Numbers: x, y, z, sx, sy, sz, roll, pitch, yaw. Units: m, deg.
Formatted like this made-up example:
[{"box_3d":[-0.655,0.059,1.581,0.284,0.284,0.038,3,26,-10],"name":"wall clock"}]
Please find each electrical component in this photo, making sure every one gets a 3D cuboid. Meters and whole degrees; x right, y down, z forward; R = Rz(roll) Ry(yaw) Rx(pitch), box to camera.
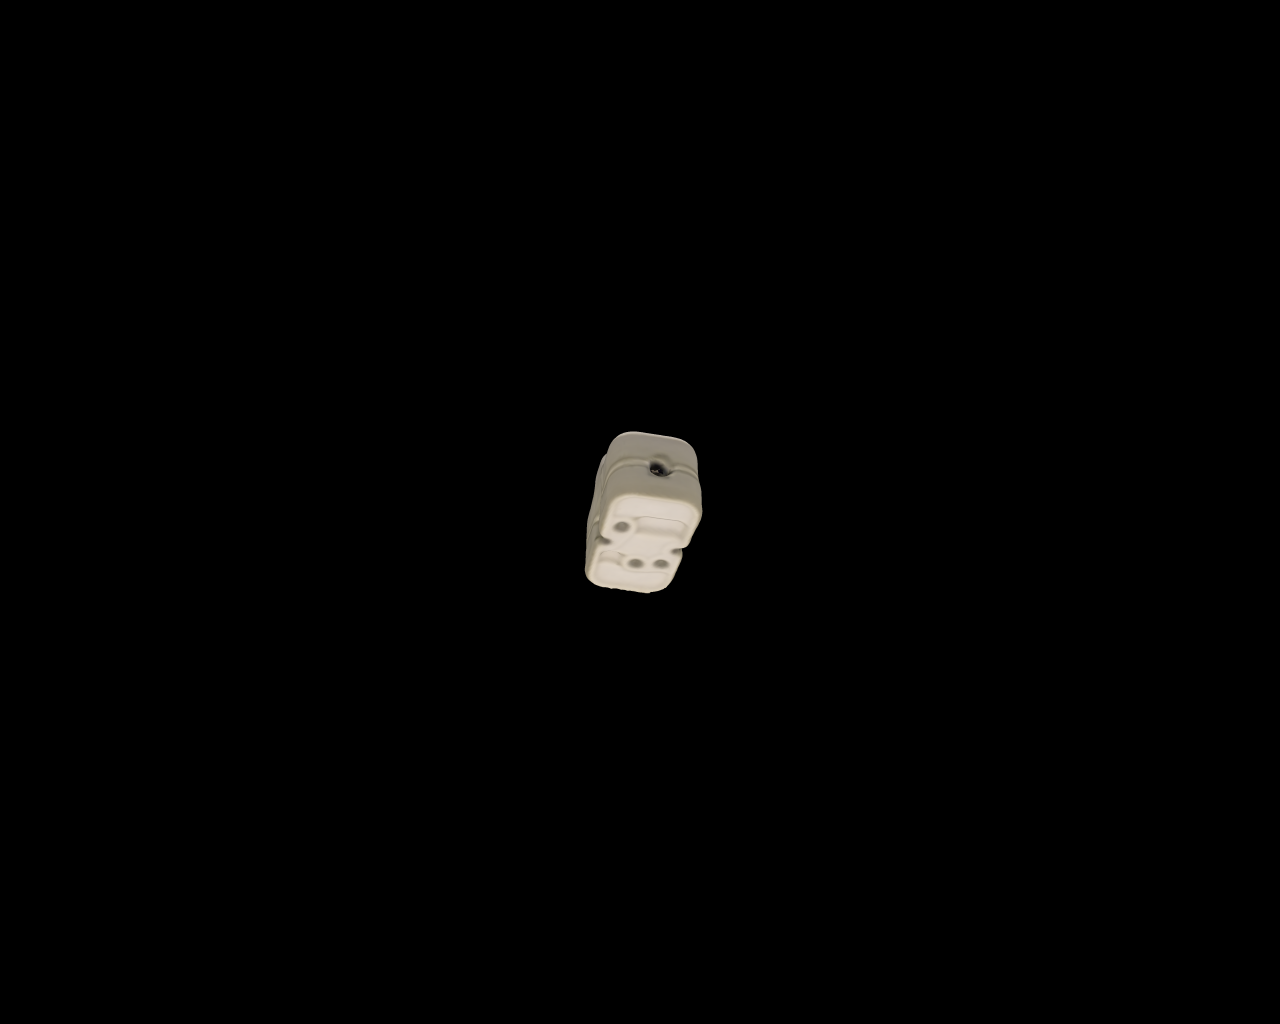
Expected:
[{"box_3d":[0.001,-0.003,0.650,0.054,0.059,0.095,8,-39,-10],"name":"electrical component"}]
